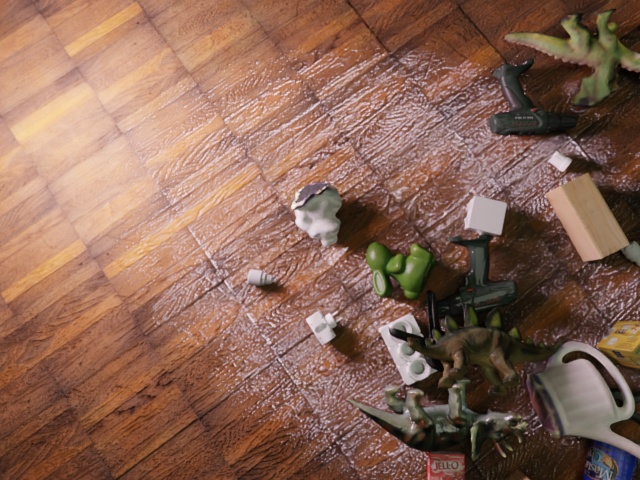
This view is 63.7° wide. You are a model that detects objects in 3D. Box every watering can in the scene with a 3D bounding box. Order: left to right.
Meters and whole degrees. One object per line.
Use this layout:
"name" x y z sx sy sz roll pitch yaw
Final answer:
"watering can" 0.634 0.407 1.214 0.224 0.102 0.356 -19 50 5

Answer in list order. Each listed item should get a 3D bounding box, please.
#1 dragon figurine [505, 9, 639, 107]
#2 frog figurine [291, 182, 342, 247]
"dragon figurine" 0.732 -0.488 1.421 0.410 0.122 0.243 -8 89 8
"frog figurine" 0.004 -0.068 1.360 0.138 0.124 0.157 -40 119 -14
